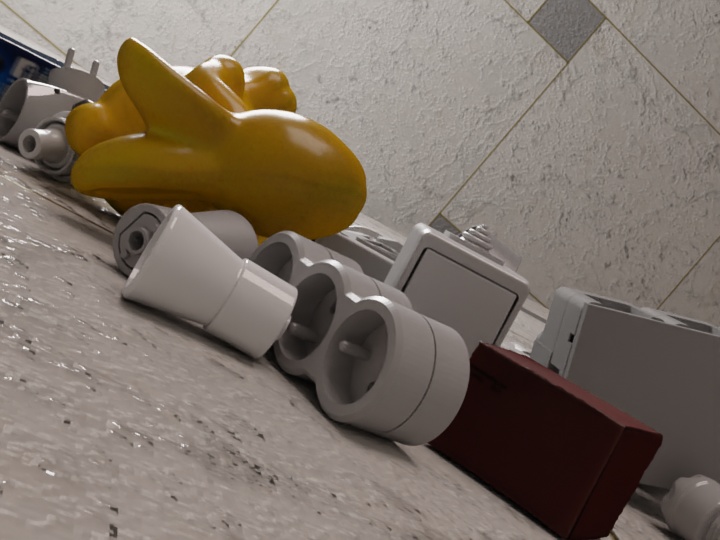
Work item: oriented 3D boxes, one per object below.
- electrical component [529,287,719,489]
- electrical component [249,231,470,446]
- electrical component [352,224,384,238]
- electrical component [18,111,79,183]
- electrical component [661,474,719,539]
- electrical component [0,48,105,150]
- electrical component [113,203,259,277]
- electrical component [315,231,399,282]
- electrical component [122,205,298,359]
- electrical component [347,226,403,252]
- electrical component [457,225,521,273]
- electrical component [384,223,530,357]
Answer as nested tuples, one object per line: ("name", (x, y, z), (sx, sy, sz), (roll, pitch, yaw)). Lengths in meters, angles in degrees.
("electrical component", (0.174, 0.072, 0.605), (0.150, 0.089, 0.061), (14, 7, -10))
("electrical component", (0.005, 0.032, 0.475), (0.074, 0.052, 0.138), (25, 6, -35))
("electrical component", (-0.008, -0.009, 0.847), (0.055, 0.055, 0.047), (26, 1, -21))
("electrical component", (-0.176, -0.074, 0.642), (0.048, 0.048, 0.062), (30, 15, 22))
("electrical component", (0.182, 0.130, 0.542), (0.035, 0.035, 0.061), (25, 8, -30))
("electrical component", (-0.190, -0.106, 0.706), (0.077, 0.079, 0.043), (24, -21, -39))
("electrical component", (-0.084, -0.010, 0.505), (0.044, 0.044, 0.065), (31, 10, 28))
("electrical component", (0.023, 0.023, 0.651), (0.109, 0.056, 0.109), (29, 5, 13))
("electrical component", (-0.059, 0.008, 0.447), (0.065, 0.044, 0.044), (32, 4, -14))
("electrical component", (0.000, 0.000, 0.747), (0.078, 0.058, 0.057), (10, 7, -11))
("electrical component", (0.067, 0.015, 0.763), (0.064, 0.099, 0.099), (34, 5, 3))
("electrical component", (0.042, 0.020, 0.545), (0.062, 0.096, 0.061), (28, 5, -4))
